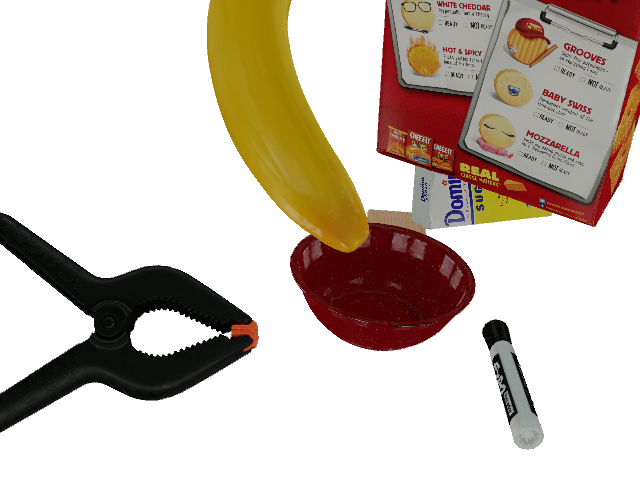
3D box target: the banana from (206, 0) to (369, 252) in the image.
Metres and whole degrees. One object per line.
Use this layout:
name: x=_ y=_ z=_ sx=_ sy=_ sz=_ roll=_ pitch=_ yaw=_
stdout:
banana: x=-0.017 y=-0.083 z=0.487 sx=0.069 sy=0.198 sz=0.037 roll=-1 pitch=-31 yaw=-2

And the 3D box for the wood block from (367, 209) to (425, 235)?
wood block: x=0.109 y=0.036 z=1.582 sx=0.091 sy=0.090 sz=0.206 roll=5 pitch=24 yaw=2

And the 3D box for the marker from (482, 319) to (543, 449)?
marker: x=0.127 y=0.092 z=0.713 sx=0.020 sy=0.020 sz=0.121 roll=0 pitch=31 yaw=-3

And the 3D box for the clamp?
clamp: x=-0.149 y=0.052 z=0.738 sx=0.210 sy=0.164 sz=0.036 roll=-4 pitch=-20 yaw=-4

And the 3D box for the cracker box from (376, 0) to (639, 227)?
cracker box: x=0.127 y=-0.131 z=0.677 sx=0.164 sy=0.214 sz=0.072 roll=21 pitch=46 yaw=21

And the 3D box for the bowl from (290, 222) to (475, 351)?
bowl: x=0.051 y=0.048 z=0.933 sx=0.162 sy=0.055 sz=0.162 roll=5 pitch=31 yaw=-3

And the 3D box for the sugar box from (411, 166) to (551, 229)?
sugar box: x=0.194 y=-0.068 z=1.252 sx=0.176 sy=0.093 sz=0.048 roll=-8 pitch=22 yaw=-26
